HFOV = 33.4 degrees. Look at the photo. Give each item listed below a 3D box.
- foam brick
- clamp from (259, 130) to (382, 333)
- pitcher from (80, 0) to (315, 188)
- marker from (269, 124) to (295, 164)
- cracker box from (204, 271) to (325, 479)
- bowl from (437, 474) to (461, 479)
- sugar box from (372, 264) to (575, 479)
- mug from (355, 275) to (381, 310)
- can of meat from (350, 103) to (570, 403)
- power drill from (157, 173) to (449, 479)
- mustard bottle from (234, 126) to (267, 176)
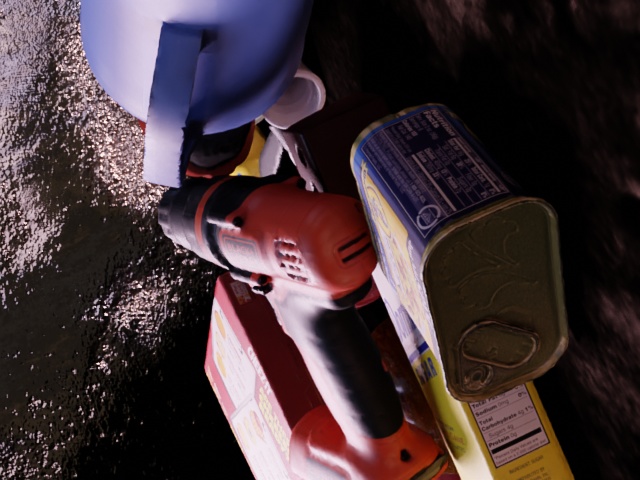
[{"bbox_3d":[0.020,-0.036,0.587,0.078,0.051,0.053,67,172,-12],"label":"foam brick"},{"bbox_3d":[-0.014,-0.015,0.825,0.165,0.036,0.210,32,145,42],"label":"clamp"},{"bbox_3d":[-0.059,-0.132,0.520,0.149,0.145,0.243,56,169,2],"label":"pitcher"},{"bbox_3d":[0.002,-0.038,0.739,0.121,0.020,0.020,56,175,-13],"label":"marker"},{"bbox_3d":[-0.029,0.129,0.878,0.164,0.072,0.214,62,161,19],"label":"cracker box"},{"bbox_3d":[0.076,0.165,0.832,0.162,0.055,0.162,63,172,14],"label":"bowl"},{"bbox_3d":[0.083,0.084,0.564,0.176,0.048,0.093,64,172,-1],"label":"sugar box"},{"bbox_3d":[-0.004,0.001,0.668,0.081,0.117,0.093,153,133,-77],"label":"mug"},{"bbox_3d":[0.057,0.003,0.450,0.084,0.057,0.102,-121,10,-48],"label":"can of meat"},{"bbox_3d":[-0.013,0.051,0.588,0.185,0.057,0.187,13,131,56],"label":"power drill"},{"bbox_3d":[-0.044,-0.039,0.988,0.192,0.058,0.096,54,167,54],"label":"mustard bottle"}]
